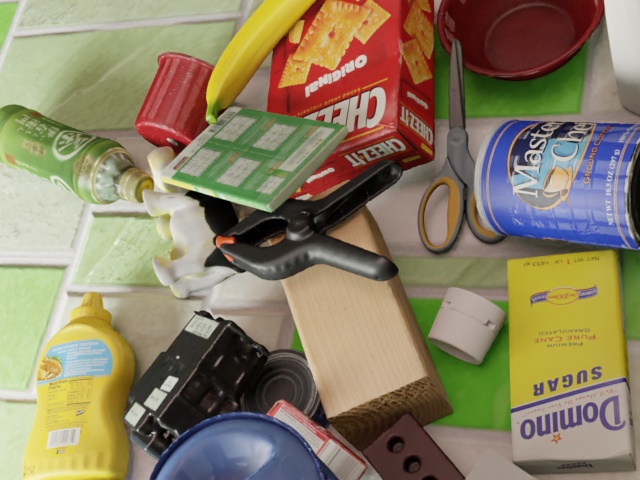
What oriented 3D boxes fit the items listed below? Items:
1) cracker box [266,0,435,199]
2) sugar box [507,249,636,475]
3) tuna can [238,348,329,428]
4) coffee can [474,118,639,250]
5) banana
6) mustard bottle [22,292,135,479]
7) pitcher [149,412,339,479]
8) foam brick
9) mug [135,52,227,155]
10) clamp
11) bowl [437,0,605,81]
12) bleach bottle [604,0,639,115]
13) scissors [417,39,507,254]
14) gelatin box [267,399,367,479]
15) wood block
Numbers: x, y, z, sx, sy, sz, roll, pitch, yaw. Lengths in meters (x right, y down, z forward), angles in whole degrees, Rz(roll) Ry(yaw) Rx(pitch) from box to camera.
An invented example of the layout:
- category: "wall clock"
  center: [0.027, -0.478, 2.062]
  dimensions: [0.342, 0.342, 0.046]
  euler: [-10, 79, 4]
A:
- category: "cracker box"
  center: [0.027, -0.158, 1.040]
  dimensions: [0.164, 0.072, 0.213]
  euler: [-18, 55, 35]
- category: "sugar box"
  center: [0.201, 0.098, 0.864]
  dimensions: [0.093, 0.048, 0.176]
  euler: [-7, 59, 19]
- category: "tuna can"
  center: [-0.031, 0.140, 0.947]
  dimensions: [0.086, 0.033, 0.086]
  euler: [-10, 59, 18]
- category: "coffee can"
  center: [0.214, -0.048, 0.886]
  dimensions: [0.141, 0.102, 0.102]
  euler: [8, 65, 41]
- category: "banana"
  center: [-0.055, -0.199, 1.061]
  dimensions: [0.198, 0.037, 0.070]
  euler: [-53, 38, 5]
- category: "mustard bottle"
  center: [-0.225, 0.138, 1.016]
  dimensions: [0.096, 0.058, 0.191]
  euler: [-11, 60, 17]
- category: "pitcher"
  center: [-0.009, 0.223, 0.764]
  dimensions: [0.149, 0.242, 0.145]
  euler: [34, 79, 33]
- category: "foam brick"
  center: [0.081, 0.188, 0.861]
  dimensions: [0.053, 0.051, 0.078]
  euler: [-41, 55, -3]
- category: "mug"
  center: [-0.149, -0.137, 1.127]
  dimensions: [0.117, 0.093, 0.081]
  euler: [-3, 62, 57]
- category: "clamp"
  center: [-0.006, 0.001, 0.898]
  dimensions: [0.172, 0.039, 0.120]
  euler: [-20, 41, 17]
- category: "bowl"
  center: [0.197, -0.209, 1.030]
  dimensions: [0.162, 0.055, 0.162]
  euler: [-10, 59, 18]
- category: "bleach bottle"
  center: [0.276, -0.205, 0.875]
  dimensions: [0.068, 0.250, 0.102]
  euler: [29, 76, 33]
- category: "scissors"
  center: [0.143, -0.082, 0.976]
  dimensions: [0.096, 0.016, 0.202]
  euler: [13, 85, 19]
- category: "gelatin box"
  center: [-0.004, 0.166, 0.870]
  dimensions: [0.089, 0.073, 0.030]
  euler: [37, 83, 7]
- category: "wood block"
  center: [0.030, 0.065, 0.929]
  dimensions: [0.091, 0.090, 0.206]
  euler: [-26, 55, 8]
